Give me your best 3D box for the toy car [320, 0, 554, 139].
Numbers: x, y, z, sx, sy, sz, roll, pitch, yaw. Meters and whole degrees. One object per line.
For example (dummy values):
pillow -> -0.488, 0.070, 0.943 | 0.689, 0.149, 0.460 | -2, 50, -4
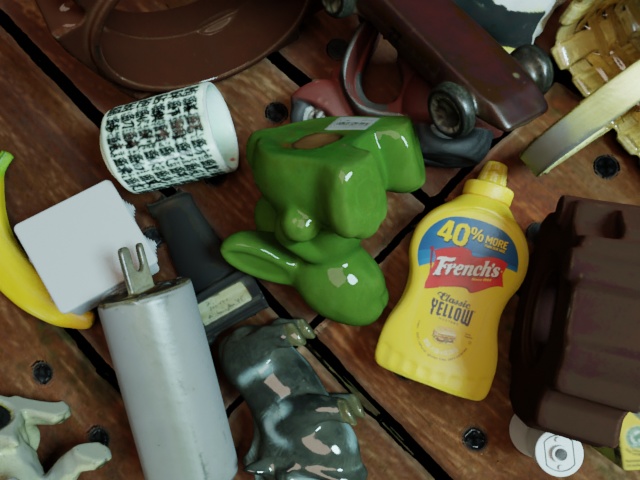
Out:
toy car -> 0.081, -0.150, 0.398 | 0.089, 0.053, 0.202 | -28, 69, -22

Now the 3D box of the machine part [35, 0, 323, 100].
machine part -> -0.101, -0.201, 0.419 | 0.201, 0.201, 0.087 | -25, 85, 3

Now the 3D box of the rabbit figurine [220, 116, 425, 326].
rabbit figurine -> -0.001, -0.001, 0.430 | 0.159, 0.121, 0.170 | 3, 121, 24

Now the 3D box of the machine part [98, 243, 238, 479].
machine part -> -0.122, 0.121, 0.442 | 0.079, 0.079, 0.243 | -13, 97, 5

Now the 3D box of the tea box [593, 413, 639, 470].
tea box -> 0.301, 0.116, 0.416 | 0.170, 0.068, 0.098 | -4, 85, 7

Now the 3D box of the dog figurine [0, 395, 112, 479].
dog figurine -> -0.280, 0.247, 0.462 | 0.173, 0.121, 0.190 | 27, 105, 34

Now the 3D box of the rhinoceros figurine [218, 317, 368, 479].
rhinoceros figurine -> -0.022, 0.155, 0.447 | 0.112, 0.073, 0.190 | -27, 83, 2

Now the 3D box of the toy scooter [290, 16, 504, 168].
toy scooter -> 0.068, -0.137, 0.462 | 0.184, 0.075, 0.135 | 9, 85, 12

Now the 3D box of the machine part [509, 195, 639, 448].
machine part -> 0.181, 0.055, 0.386 | 0.056, 0.179, 0.179 | 11, 87, 10

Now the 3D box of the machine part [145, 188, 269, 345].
machine part -> -0.107, 0.018, 0.487 | 0.084, 0.039, 0.139 | -34, 84, 11

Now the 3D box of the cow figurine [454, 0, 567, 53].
cow figurine -> 0.125, -0.226, 0.467 | 0.167, 0.068, 0.098 | 33, 96, 9
